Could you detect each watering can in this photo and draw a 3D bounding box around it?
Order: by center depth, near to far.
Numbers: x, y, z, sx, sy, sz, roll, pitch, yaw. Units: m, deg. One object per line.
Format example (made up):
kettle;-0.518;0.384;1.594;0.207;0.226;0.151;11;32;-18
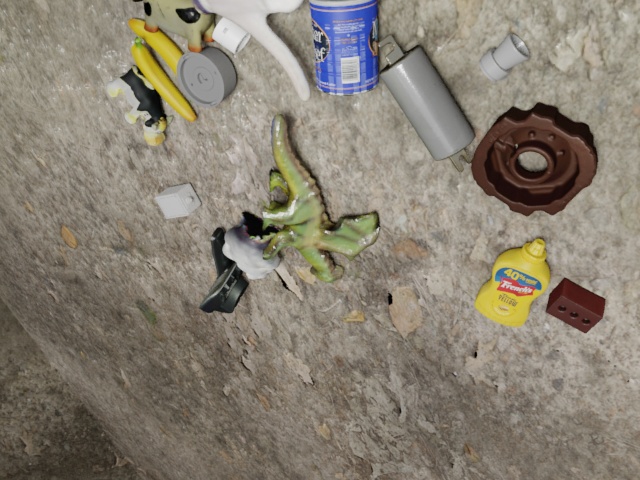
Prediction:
watering can;-0.114;-0.394;0.814;0.225;0.106;0.341;10;119;27

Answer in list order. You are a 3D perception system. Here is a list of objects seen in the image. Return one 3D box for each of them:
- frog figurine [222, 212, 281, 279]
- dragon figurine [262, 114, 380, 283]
frog figurine;-0.158;0.036;1.183;0.137;0.125;0.156;17;122;-5
dragon figurine;0.003;-0.053;1.046;0.243;0.125;0.400;11;133;2
